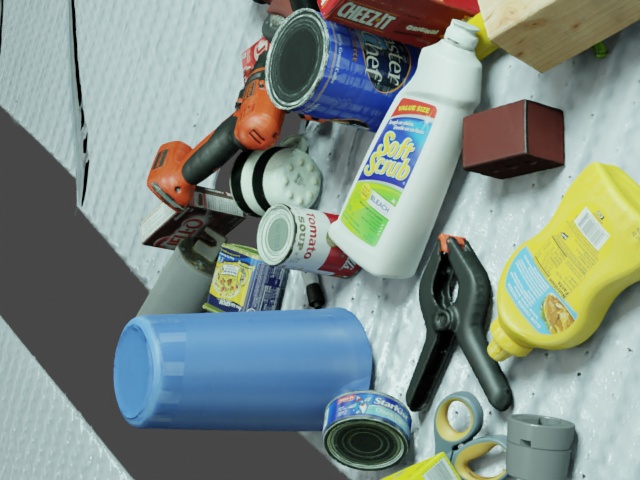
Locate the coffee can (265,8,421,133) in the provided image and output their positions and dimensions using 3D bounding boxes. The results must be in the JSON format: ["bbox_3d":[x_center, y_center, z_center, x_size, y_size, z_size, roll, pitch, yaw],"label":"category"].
[{"bbox_3d":[0.030,-0.168,1.085,0.103,0.140,0.103,-16,70,50],"label":"coffee can"}]

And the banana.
[{"bbox_3d":[0.177,-0.191,0.982,0.198,0.037,0.069,-1,81,53],"label":"banana"}]

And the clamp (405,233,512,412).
[{"bbox_3d":[0.132,0.080,0.984,0.120,0.039,0.171,2,88,43],"label":"clamp"}]

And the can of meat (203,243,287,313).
[{"bbox_3d":[-0.087,0.054,1.260,0.102,0.057,0.084,18,95,52],"label":"can of meat"}]

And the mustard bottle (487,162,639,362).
[{"bbox_3d":[0.201,0.034,0.884,0.192,0.058,0.096,-54,52,31],"label":"mustard bottle"}]

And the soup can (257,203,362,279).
[{"bbox_3d":[-0.007,0.001,1.129,0.069,0.102,0.068,-16,69,49],"label":"soup can"}]

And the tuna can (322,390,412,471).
[{"bbox_3d":[0.045,0.185,1.028,0.086,0.086,0.033,-46,22,37],"label":"tuna can"}]

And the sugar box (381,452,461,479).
[{"bbox_3d":[0.047,0.257,0.991,0.177,0.093,0.048,-35,84,48],"label":"sugar box"}]

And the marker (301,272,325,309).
[{"bbox_3d":[-0.016,0.025,1.204,0.020,0.020,0.121,-43,51,39],"label":"marker"}]

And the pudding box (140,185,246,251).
[{"bbox_3d":[-0.161,-0.025,1.347,0.114,0.089,0.039,-39,52,41],"label":"pudding box"}]

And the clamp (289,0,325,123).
[{"bbox_3d":[0.003,-0.237,1.177,0.036,0.164,0.210,14,117,30],"label":"clamp"}]

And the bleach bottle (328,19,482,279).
[{"bbox_3d":[0.091,-0.092,1.031,0.103,0.067,0.251,43,122,45],"label":"bleach bottle"}]

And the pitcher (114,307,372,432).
[{"bbox_3d":[-0.083,0.129,1.084,0.149,0.242,0.145,-38,55,50],"label":"pitcher"}]

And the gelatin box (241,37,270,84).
[{"bbox_3d":[-0.063,-0.205,1.307,0.073,0.030,0.089,-27,62,47],"label":"gelatin box"}]

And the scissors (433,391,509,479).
[{"bbox_3d":[0.102,0.200,0.993,0.202,0.016,0.096,-28,84,47],"label":"scissors"}]

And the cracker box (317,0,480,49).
[{"bbox_3d":[0.058,-0.296,1.058,0.072,0.163,0.214,-45,49,41],"label":"cracker box"}]

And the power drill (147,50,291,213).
[{"bbox_3d":[-0.110,-0.127,1.218,0.188,0.057,0.184,-37,24,26],"label":"power drill"}]

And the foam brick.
[{"bbox_3d":[0.172,-0.089,0.954,0.078,0.052,0.051,-12,73,52],"label":"foam brick"}]

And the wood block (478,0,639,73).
[{"bbox_3d":[0.232,-0.229,0.845,0.206,0.090,0.091,-29,60,34],"label":"wood block"}]
